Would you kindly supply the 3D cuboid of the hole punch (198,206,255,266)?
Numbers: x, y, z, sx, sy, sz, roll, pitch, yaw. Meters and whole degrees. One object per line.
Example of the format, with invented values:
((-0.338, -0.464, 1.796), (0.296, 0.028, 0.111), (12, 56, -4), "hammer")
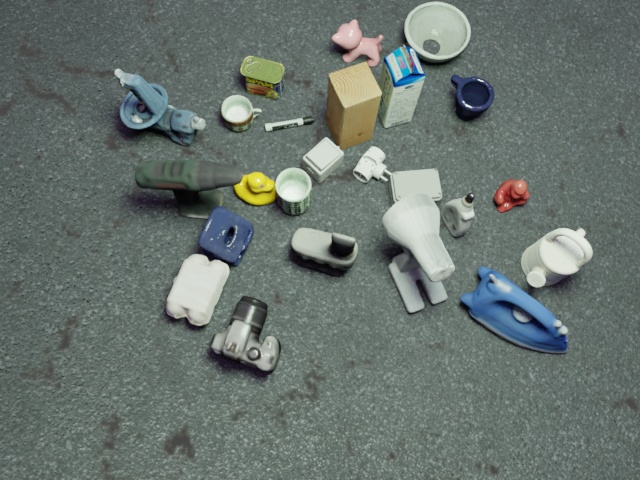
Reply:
((-0.205, -0.010, 1.272), (0.101, 0.091, 0.109), (21, 74, 5), "hole punch")

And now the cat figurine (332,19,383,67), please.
((0.093, -0.494, 1.416), (0.128, 0.118, 0.067), (6, 73, 0), "cat figurine")

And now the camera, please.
((-0.145, 0.194, 1.207), (0.143, 0.101, 0.137), (18, 73, 4), "camera")

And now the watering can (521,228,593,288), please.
((0.511, 0.036, 1.228), (0.101, 0.194, 0.173), (24, 74, 6), "watering can")

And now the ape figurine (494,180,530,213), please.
((0.449, -0.110, 1.324), (0.078, 0.092, 0.076), (13, 73, 2), "ape figurine")

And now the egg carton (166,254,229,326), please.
((-0.266, 0.107, 1.246), (0.107, 0.069, 0.150), (18, 73, 4), "egg carton")

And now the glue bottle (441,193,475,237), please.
((0.313, -0.066, 1.263), (0.037, 0.173, 0.078), (-23, 75, -8), "glue bottle")

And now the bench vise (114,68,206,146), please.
((-0.364, -0.311, 1.292), (0.207, 0.220, 0.121), (0, 73, -2), "bench vise")

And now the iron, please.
((0.438, 0.155, 1.217), (0.258, 0.141, 0.119), (33, 75, 8), "iron")

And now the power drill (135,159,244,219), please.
((-0.270, -0.115, 1.241), (0.229, 0.208, 0.075), (5, 73, 0), "power drill")

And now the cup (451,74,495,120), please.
((0.355, -0.341, 1.390), (0.117, 0.095, 0.092), (43, 77, 11), "cup")

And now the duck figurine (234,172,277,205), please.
((-0.148, -0.128, 1.313), (0.104, 0.086, 0.077), (13, 73, 2), "duck figurine")

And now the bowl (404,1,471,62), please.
((0.291, -0.513, 1.451), (0.167, 0.075, 0.167), (1, 73, -2), "bowl")

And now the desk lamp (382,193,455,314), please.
((0.212, 0.029, 1.210), (0.118, 0.213, 0.203), (-21, 75, -8), "desk lamp")

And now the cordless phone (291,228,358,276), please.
((0.011, 0.004, 1.226), (0.147, 0.185, 0.094), (12, 73, 2), "cordless phone")
